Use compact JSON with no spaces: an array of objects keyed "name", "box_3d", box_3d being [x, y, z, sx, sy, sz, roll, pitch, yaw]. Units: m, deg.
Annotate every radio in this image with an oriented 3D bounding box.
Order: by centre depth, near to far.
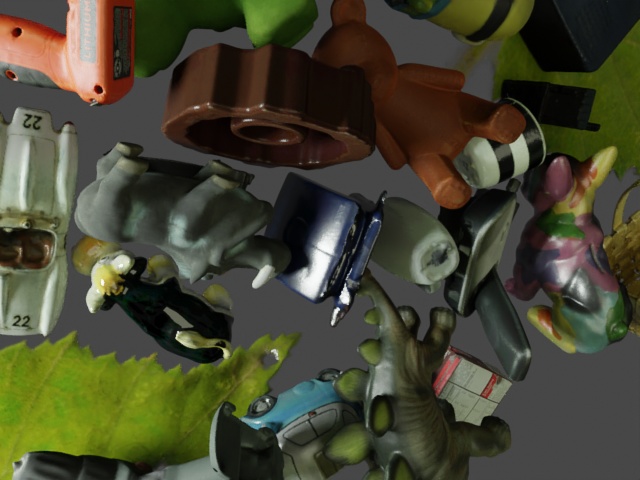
[{"name":"radio","box_3d":[0.256,-0.302,0.566,0.131,0.073,0.229,-48,120,-2]}]

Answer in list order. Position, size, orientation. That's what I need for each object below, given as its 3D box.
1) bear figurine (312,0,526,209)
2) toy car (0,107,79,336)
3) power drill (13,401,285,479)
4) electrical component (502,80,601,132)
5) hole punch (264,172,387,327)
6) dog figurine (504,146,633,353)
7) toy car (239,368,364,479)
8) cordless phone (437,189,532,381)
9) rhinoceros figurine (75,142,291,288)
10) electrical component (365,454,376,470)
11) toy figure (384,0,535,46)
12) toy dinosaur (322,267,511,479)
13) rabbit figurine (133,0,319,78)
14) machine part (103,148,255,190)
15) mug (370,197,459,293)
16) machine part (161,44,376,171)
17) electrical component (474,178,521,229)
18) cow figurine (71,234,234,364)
[{"name":"bear figurine","box_3d":[0.079,-0.135,0.519,0.195,0.132,0.120,29,107,-35]},{"name":"toy car","box_3d":[-0.253,-0.012,0.461,0.073,0.056,0.201,6,106,-24]},{"name":"power drill","box_3d":[-0.156,0.242,0.545,0.207,0.086,0.231,-33,126,16]},{"name":"electrical component","box_3d":[0.278,-0.155,0.624,0.119,0.075,0.047,1,108,-19]},{"name":"hole punch","box_3d":[-0.001,-0.002,0.543,0.092,0.116,0.142,20,99,-19]},{"name":"dog figurine","box_3d":[0.304,0.001,0.638,0.108,0.192,0.219,-12,128,-12]},{"name":"toy car","box_3d":[-0.010,0.229,0.623,0.162,0.103,0.109,-23,116,-12]},{"name":"cordless phone","box_3d":[0.188,0.045,0.578,0.089,0.184,0.146,-1,127,-6]},{"name":"rhinoceros figurine","box_3d":[-0.109,-0.014,0.470,0.190,0.073,0.112,17,102,-29]},{"name":"electrical component","box_3d":[0.100,0.275,0.720,0.102,0.045,0.078,-20,86,-18]},{"name":"toy figure","box_3d":[0.124,-0.245,0.520,0.180,0.089,0.082,14,109,-29]},{"name":"toy dinosaur","box_3d":[0.112,0.239,0.598,0.198,0.105,0.471,-25,92,-37]},{"name":"rabbit figurine","box_3d":[-0.105,-0.202,0.428,0.170,0.121,0.159,-25,113,3]},{"name":"machine part","box_3d":[-0.136,-0.048,0.510,0.139,0.039,0.084,15,107,-28]},{"name":"mug","box_3d":[0.104,0.015,0.592,0.081,0.107,0.109,-26,114,-11]},{"name":"machine part","box_3d":[-0.042,-0.105,0.453,0.179,0.179,0.056,7,83,-25]},{"name":"electrical component","box_3d":[0.212,-0.038,0.667,0.063,0.021,0.094,20,100,-27]},{"name":"cow figurine","box_3d":[-0.157,0.058,0.503,0.167,0.098,0.068,33,98,-25]}]
